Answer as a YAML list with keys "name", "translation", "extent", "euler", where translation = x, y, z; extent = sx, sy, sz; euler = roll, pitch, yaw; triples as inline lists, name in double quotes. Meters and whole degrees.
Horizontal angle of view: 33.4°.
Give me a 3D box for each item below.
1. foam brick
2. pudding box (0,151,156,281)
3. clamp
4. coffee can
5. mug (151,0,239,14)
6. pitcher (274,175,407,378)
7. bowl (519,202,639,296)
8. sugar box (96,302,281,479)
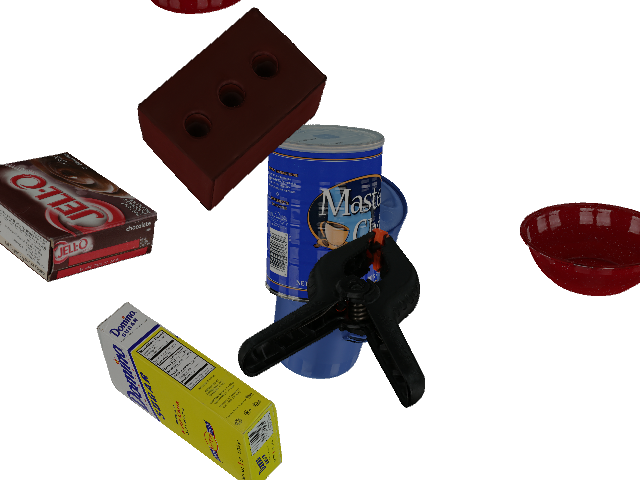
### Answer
- name: "foam brick"
  translation: [-0.044, -0.064, 0.524]
  extent: [0.078, 0.053, 0.051]
  euler: [-44, -5, -13]
- name: "pudding box"
  translation: [-0.186, -0.019, 0.758]
  extent: [0.114, 0.039, 0.089]
  euler: [30, 30, 34]
- name: "clamp"
  translation: [0.032, 0.050, 0.725]
  extent: [0.120, 0.039, 0.171]
  euler: [20, 40, 15]
- name: "coffee can"
  translation: [0.003, -0.026, 0.951]
  extent: [0.103, 0.140, 0.103]
  euler: [1, 16, -1]
- name: "mug"
  translation: [-0.106, -0.222, 0.795]
  extent: [0.117, 0.081, 0.093]
  euler: [0, 39, 4]
- name: "pitcher"
  translation: [0.017, 0.048, 1.226]
  extent: [0.145, 0.243, 0.149]
  euler: [14, 38, 4]
- name: "bowl"
  translation: [0.297, 0.015, 1.163]
  extent: [0.162, 0.055, 0.162]
  euler: [-1, 27, 0]
- name: "sugar box"
  translation: [-0.114, 0.134, 0.925]
  extent: [0.176, 0.093, 0.048]
  euler: [27, 53, 27]
